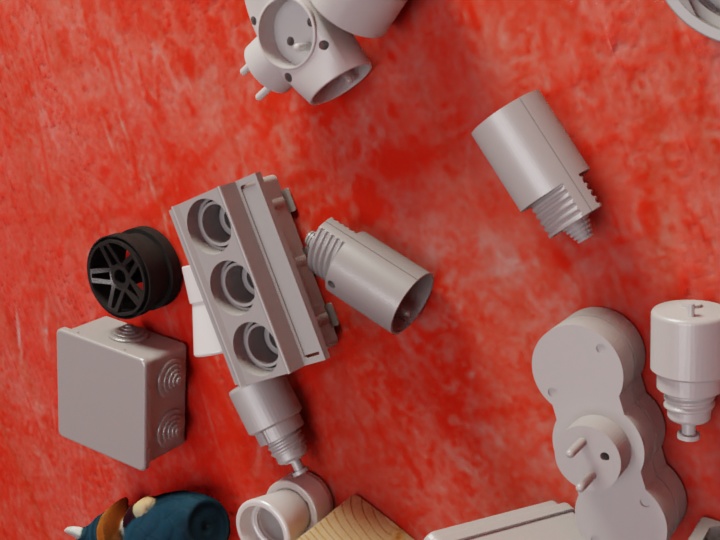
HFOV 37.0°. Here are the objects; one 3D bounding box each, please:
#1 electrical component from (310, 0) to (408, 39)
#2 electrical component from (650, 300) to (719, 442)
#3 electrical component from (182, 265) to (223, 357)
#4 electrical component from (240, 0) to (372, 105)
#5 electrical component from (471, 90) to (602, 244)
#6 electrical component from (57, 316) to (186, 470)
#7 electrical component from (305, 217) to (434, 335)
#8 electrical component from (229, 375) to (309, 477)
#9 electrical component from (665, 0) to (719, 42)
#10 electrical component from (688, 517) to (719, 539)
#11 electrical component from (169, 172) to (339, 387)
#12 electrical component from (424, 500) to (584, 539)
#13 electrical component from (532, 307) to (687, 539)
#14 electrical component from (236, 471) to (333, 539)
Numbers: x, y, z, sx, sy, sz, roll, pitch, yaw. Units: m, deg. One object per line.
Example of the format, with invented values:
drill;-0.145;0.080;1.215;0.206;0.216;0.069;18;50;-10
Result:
electrical component;0.003;-0.163;0.601;0.055;0.055;0.047;44;126;15
electrical component;0.172;0.051;0.561;0.040;0.040;0.078;6;107;32
electrical component;-0.098;0.023;0.731;0.044;0.044;0.065;-11;93;35
electrical component;-0.043;-0.133;0.646;0.079;0.044;0.077;-35;83;36
electrical component;0.100;-0.051;0.577;0.043;0.043;0.081;-35;83;35
electrical component;-0.175;0.088;0.796;0.100;0.048;0.099;15;112;29
electrical component;0.000;0.000;0.657;0.081;0.043;0.043;33;119;22
electrical component;-0.057;0.102;0.727;0.040;0.040;0.078;-28;87;36
electrical component;0.183;-0.151;0.481;0.108;0.060;0.108;10;109;31
electrical component;0.205;0.183;0.574;0.066;0.047;0.076;12;110;29
electrical component;-0.064;0.004;0.689;0.079;0.063;0.121;-19;93;36
electrical component;0.081;0.198;0.618;0.056;0.109;0.108;40;125;46
electrical component;0.129;0.095;0.581;0.052;0.074;0.138;-13;96;35
electrical component;-0.050;0.166;0.732;0.045;0.055;0.045;10;109;31
